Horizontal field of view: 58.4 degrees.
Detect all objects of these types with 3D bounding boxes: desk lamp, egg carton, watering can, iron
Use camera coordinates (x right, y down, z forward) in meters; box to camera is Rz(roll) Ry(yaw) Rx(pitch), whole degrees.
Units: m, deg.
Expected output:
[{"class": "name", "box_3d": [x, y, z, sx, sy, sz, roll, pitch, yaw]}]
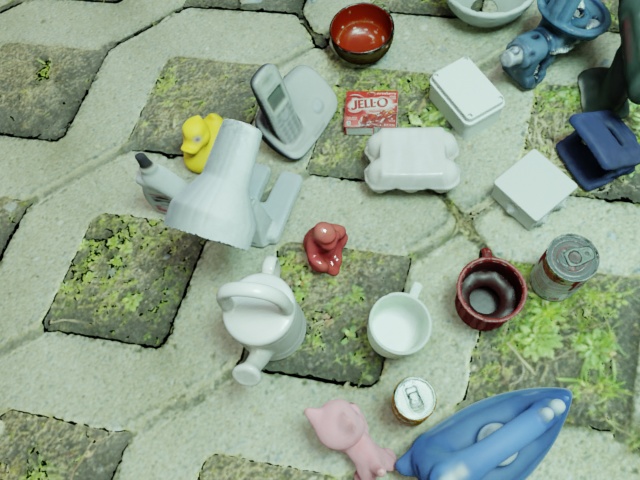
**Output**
[{"class": "desk lamp", "box_3d": [-0.120, -0.063, 0.828, 0.117, 0.214, 0.203, 16, 71, 12]}, {"class": "egg carton", "box_3d": [0.145, -0.124, 0.903, 0.150, 0.069, 0.107, -1, 68, 6]}, {"class": "watering can", "box_3d": [-0.078, 0.104, 0.767, 0.101, 0.194, 0.173, -15, 67, 0]}, {"class": "iron", "box_3d": [0.224, 0.248, 0.706, 0.258, 0.141, 0.118, -32, 68, -7]}]

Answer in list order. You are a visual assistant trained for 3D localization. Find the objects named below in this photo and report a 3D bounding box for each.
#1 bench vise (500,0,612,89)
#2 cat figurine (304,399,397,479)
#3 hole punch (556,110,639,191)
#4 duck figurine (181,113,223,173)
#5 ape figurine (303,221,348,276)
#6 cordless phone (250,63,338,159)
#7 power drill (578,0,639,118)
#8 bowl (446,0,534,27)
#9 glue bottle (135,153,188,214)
[{"class": "bench vise", "box_3d": [0.380, -0.343, 0.885, 0.121, 0.220, 0.207, 32, 75, 17]}, {"class": "cat figurine", "box_3d": [0.041, 0.255, 0.735, 0.067, 0.118, 0.127, -40, 70, -10]}, {"class": "hole punch", "box_3d": [0.431, -0.148, 0.871, 0.101, 0.091, 0.108, -24, 68, -4]}, {"class": "duck figurine", "box_3d": [-0.197, -0.173, 0.949, 0.077, 0.086, 0.105, 19, 71, 13]}, {"class": "ape figurine", "box_3d": [0.008, 0.003, 0.854, 0.078, 0.092, 0.076, -40, 69, -10]}, {"class": "cordless phone", "box_3d": [-0.045, -0.229, 0.902, 0.094, 0.185, 0.148, 27, 73, 16]}, {"class": "power drill", "box_3d": [0.459, -0.284, 0.859, 0.075, 0.208, 0.229, -1, 68, 6]}, {"class": "bowl", "box_3d": [0.295, -0.434, 1.009, 0.167, 0.075, 0.167, -2, 68, 5]}, {"class": "glue bottle", "box_3d": [-0.243, -0.086, 0.872, 0.078, 0.173, 0.037, 6, 69, 9]}]
